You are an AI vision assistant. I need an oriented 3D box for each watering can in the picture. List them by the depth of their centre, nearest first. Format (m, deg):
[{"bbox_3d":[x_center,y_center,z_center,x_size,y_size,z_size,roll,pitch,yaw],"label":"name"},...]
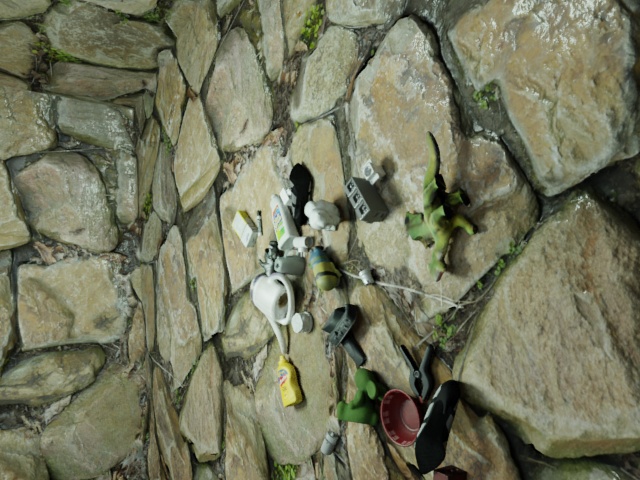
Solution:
[{"bbox_3d":[-0.189,0.276,2.068,0.105,0.341,0.226,-16,32,-42],"label":"watering can"}]

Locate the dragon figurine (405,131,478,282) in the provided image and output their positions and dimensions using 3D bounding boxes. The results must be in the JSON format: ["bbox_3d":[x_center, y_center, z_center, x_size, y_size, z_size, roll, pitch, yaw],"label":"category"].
[{"bbox_3d":[0.312,-0.084,1.492,0.122,0.417,0.238,2,-25,-29],"label":"dragon figurine"}]

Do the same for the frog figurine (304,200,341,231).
[{"bbox_3d":[0.006,-0.092,1.836,0.138,0.123,0.158,35,-5,13],"label":"frog figurine"}]
